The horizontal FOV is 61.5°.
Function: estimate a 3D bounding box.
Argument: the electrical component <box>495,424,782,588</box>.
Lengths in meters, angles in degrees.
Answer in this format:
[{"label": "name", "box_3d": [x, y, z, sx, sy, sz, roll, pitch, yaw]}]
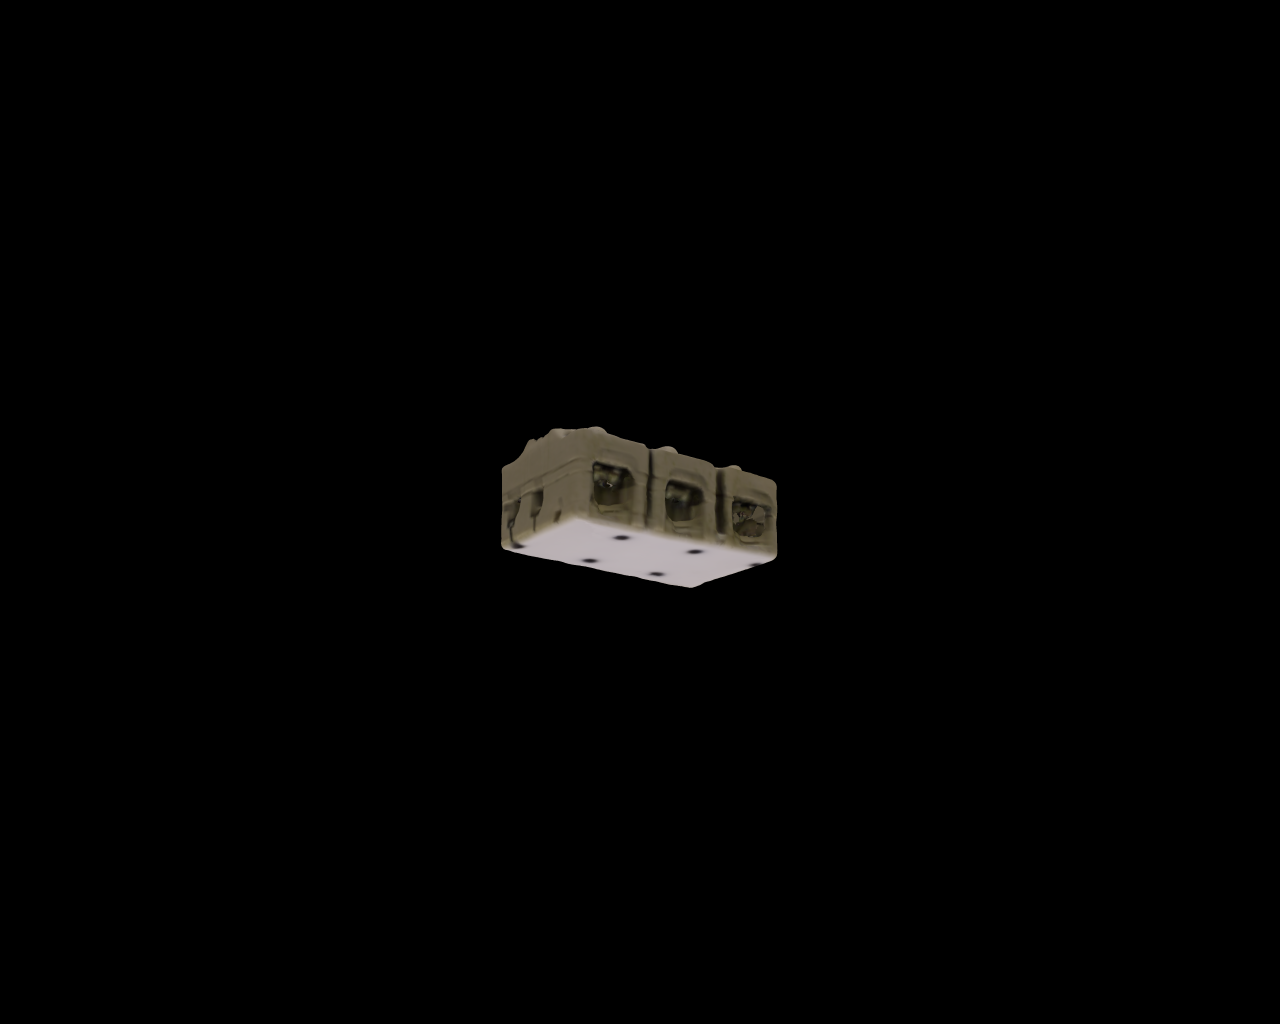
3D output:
[{"label": "electrical component", "box_3d": [0.001, -0.003, 0.650, 0.150, 0.062, 0.089, 13, -22, -36]}]
